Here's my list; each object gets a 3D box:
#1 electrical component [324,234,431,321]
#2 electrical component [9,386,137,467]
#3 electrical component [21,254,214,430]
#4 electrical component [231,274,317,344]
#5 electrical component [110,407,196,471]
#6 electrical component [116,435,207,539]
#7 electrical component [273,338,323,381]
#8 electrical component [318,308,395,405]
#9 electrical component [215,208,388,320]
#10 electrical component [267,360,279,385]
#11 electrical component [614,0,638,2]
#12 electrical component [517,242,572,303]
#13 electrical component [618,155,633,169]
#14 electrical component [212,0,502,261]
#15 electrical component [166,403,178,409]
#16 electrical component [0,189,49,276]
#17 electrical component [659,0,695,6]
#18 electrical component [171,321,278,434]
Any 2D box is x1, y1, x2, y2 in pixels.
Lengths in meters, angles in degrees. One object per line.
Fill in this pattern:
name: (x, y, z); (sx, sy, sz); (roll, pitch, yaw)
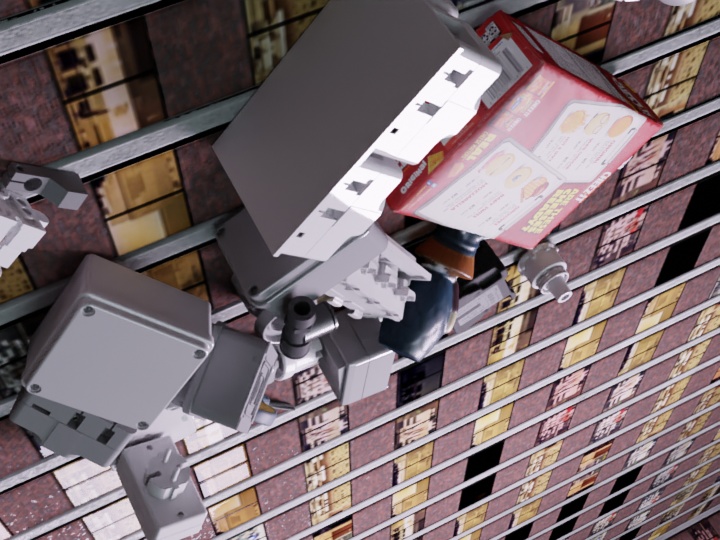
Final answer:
electrical component: (0.000, 0.000, 0.918); (0.079, 0.063, 0.121); (2, 164, 27)
electrical component: (-0.228, 0.113, 0.865); (0.089, 0.050, 0.055); (31, 120, -17)
electrical component: (-0.184, 0.057, 0.818); (0.109, 0.056, 0.108); (25, 123, -26)
electrical component: (-0.070, 0.025, 0.909); (0.058, 0.057, 0.078); (-28, 151, -5)
electrical component: (-0.198, 0.129, 0.957); (0.100, 0.048, 0.099); (-25, 152, -13)
electrical component: (-0.168, 0.181, 0.926); (0.047, 0.083, 0.075); (-14, 148, -32)
electrical component: (-0.064, 0.079, 1.019); (0.046, 0.040, 0.040); (-16, 148, -36)
electrical component: (-0.009, 0.087, 1.056); (0.061, 0.061, 0.096); (-20, 149, -20)
electrical component: (-0.046, -0.025, 0.836); (0.113, 0.078, 0.057); (-35, 154, 7)
electrical component: (-0.110, 0.087, 0.983); (0.062, 0.043, 0.043); (-2, 139, -39)
electrical component: (0.182, -0.229, 0.736); (0.080, 0.080, 0.051); (-22, 155, -17)
electrical component: (0.198, 0.005, 1.124); (0.048, 0.062, 0.048); (-23, 150, -14)
electrical component: (0.241, -0.113, 1.012); (0.035, 0.035, 0.061); (-34, 153, 4)
electrical component: (-0.004, -0.106, 0.722); (0.060, 0.105, 0.186); (10, 131, -50)
electrical component: (-0.164, 0.085, 0.903); (0.048, 0.062, 0.048); (-5, 176, 0)
electrical component: (-0.242, -0.022, 0.692); (0.055, 0.048, 0.066); (-47, 148, 12)
electrical component: (0.252, -0.260, 0.778); (0.138, 0.052, 0.074); (-46, 148, 24)
electrical component: (-0.111, 0.090, 0.898); (0.113, 0.057, 0.078); (94, 17, -79)
